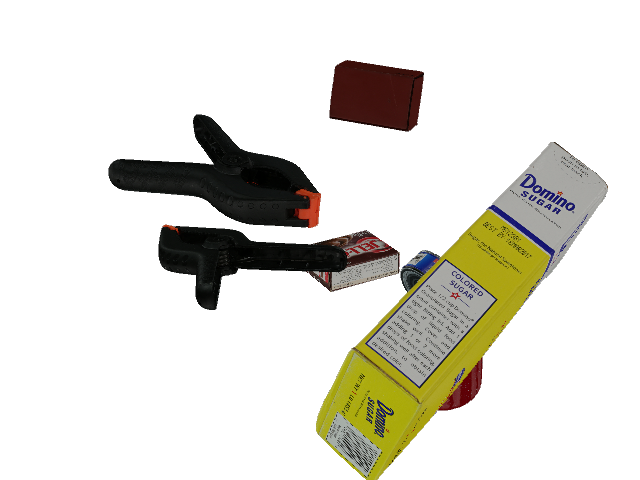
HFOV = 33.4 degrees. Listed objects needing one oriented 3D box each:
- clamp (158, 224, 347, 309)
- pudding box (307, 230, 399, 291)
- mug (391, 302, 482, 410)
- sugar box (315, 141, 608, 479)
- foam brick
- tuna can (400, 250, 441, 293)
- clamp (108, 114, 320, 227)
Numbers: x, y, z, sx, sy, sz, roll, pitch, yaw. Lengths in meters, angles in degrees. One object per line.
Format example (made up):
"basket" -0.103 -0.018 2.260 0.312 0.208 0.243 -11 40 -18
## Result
"clamp" -0.101 0.019 1.036 0.210 0.036 0.164 13 22 43
"pudding box" 0.041 0.027 1.484 0.113 0.039 0.090 -16 27 -23
"mug" 0.115 0.099 1.020 0.093 0.081 0.117 4 37 13
"sugar box" 0.073 0.034 0.537 0.176 0.048 0.093 -40 -17 -32
"foam brick" 0.052 -0.136 1.001 0.078 0.051 0.053 11 17 13
"tuna can" 0.137 0.056 1.288 0.033 0.086 0.086 -40 16 -20
"clamp" -0.081 -0.048 0.848 0.172 0.039 0.120 27 46 34
